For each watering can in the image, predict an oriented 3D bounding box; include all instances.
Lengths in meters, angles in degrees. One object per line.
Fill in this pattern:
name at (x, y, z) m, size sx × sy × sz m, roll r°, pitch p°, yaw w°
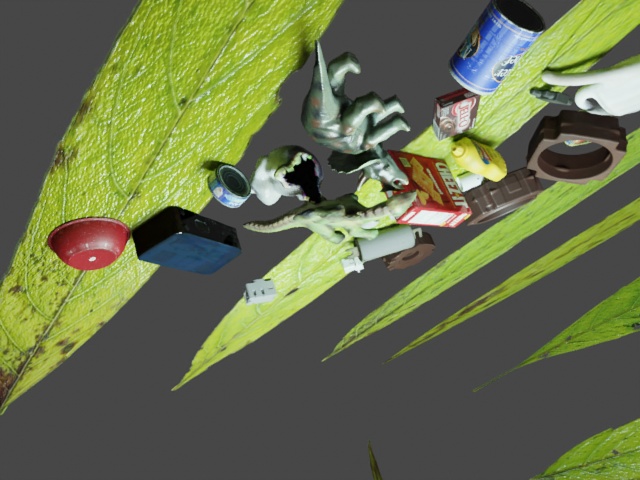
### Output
watering can at (0.668, -0.352, 1.140) m, size 0.347 × 0.105 × 0.222 m, roll 7°, pitch -19°, yaw -36°

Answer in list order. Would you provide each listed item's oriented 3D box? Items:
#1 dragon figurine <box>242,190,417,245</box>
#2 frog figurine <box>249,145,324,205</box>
dragon figurine at (0.003, -0.056, 1.112) m, size 0.410 × 0.123 × 0.241 m, roll -8°, pitch -6°, yaw 7°
frog figurine at (-0.075, -0.131, 1.061) m, size 0.137 × 0.123 × 0.159 m, roll 10°, pitch -3°, yaw -36°
